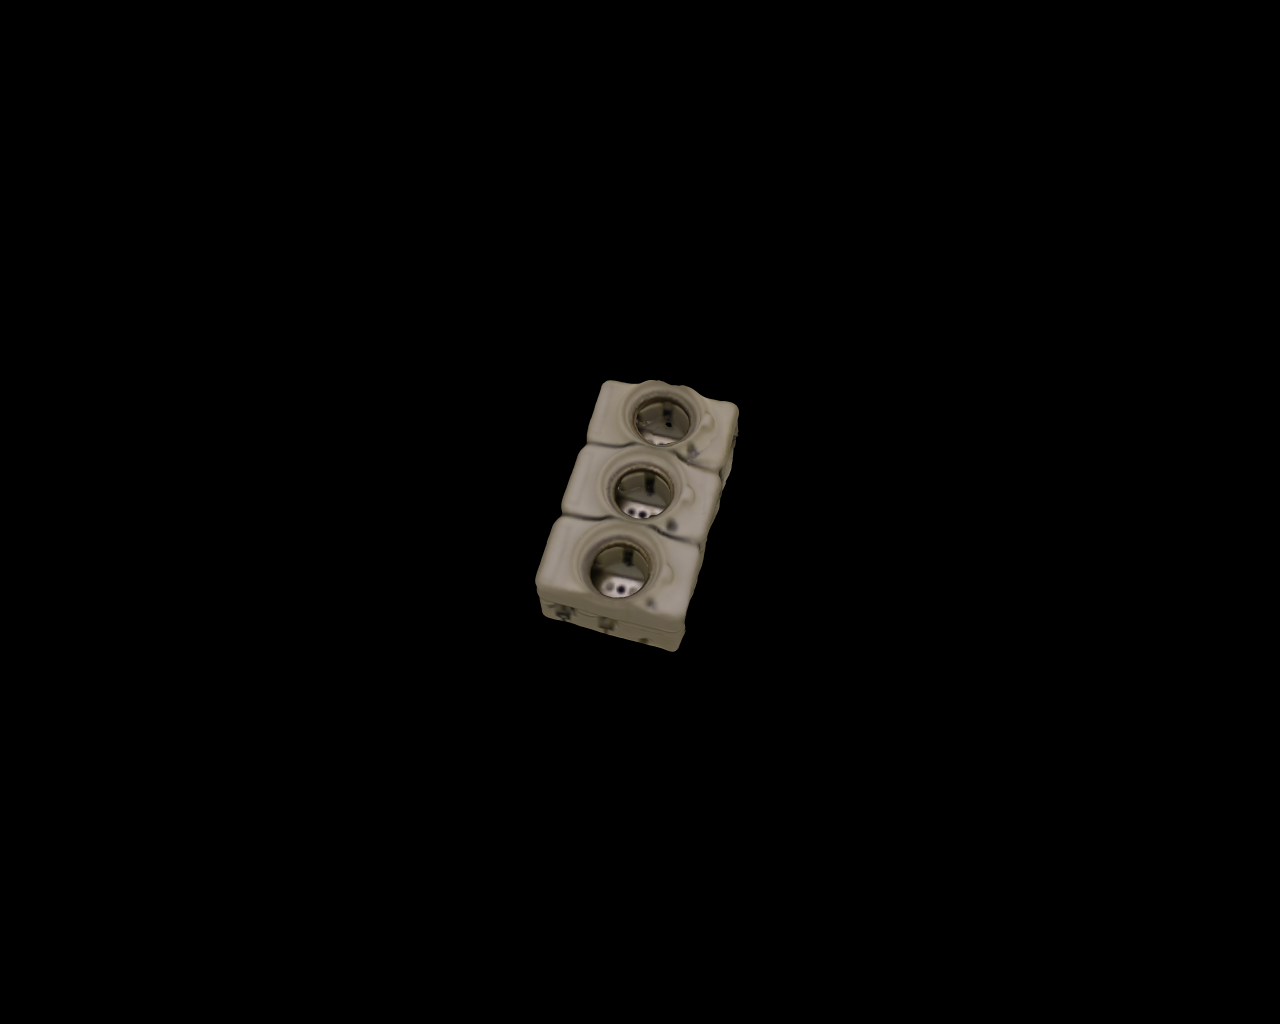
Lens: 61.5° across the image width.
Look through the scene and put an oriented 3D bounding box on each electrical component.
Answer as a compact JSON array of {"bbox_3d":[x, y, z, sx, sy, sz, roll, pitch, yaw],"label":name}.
[{"bbox_3d":[0.001,-0.003,0.650,0.089,0.150,0.061,13,-28,7],"label":"electrical component"}]
